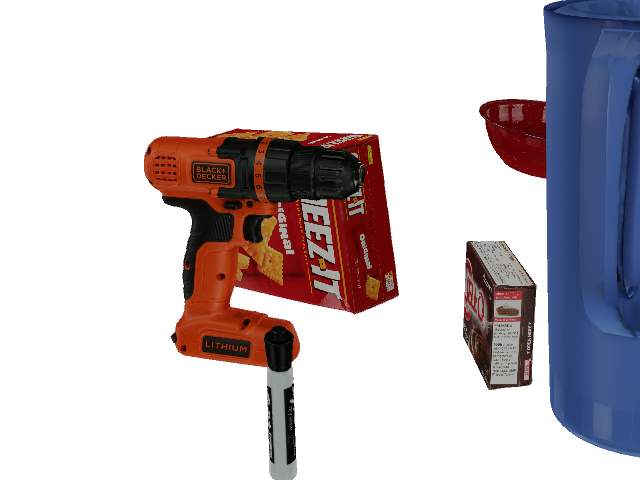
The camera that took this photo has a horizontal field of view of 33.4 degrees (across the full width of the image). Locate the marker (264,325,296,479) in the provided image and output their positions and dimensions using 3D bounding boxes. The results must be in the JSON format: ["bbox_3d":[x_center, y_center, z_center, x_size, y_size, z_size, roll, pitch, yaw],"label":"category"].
[{"bbox_3d":[-0.026,0.108,0.701,0.020,0.121,0.020,0,31,0],"label":"marker"}]

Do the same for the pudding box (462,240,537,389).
[{"bbox_3d":[0.145,0.058,0.878,0.039,0.090,0.113,-3,18,-5],"label":"pudding box"}]

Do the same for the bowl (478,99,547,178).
[{"bbox_3d":[0.249,-0.107,1.165,0.162,0.055,0.162,6,23,-3],"label":"bowl"}]

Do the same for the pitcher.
[{"bbox_3d":[0.178,-0.008,0.569,0.149,0.243,0.145,-5,18,-12],"label":"pitcher"}]

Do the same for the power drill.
[{"bbox_3d":[-0.054,0.007,0.877,0.185,0.188,0.057,6,15,18],"label":"power drill"}]

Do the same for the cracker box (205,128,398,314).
[{"bbox_3d":[-0.029,-0.025,1.078,0.071,0.164,0.214,-22,21,-38],"label":"cracker box"}]
